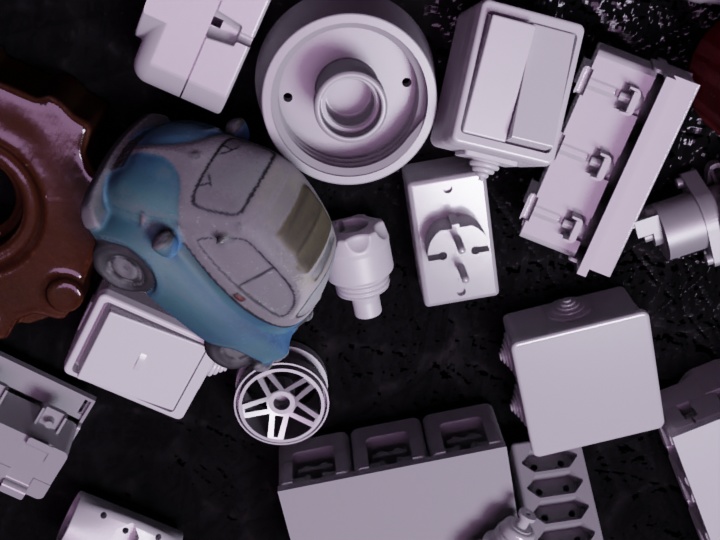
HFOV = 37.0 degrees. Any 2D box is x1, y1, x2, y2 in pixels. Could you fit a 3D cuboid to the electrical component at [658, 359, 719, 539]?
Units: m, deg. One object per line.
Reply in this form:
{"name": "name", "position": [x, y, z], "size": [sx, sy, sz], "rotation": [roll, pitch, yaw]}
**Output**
{"name": "electrical component", "position": [0.268, 0.139, 0.741], "size": [0.089, 0.061, 0.150], "rotation": [-23, 113, 6]}

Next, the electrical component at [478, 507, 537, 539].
{"name": "electrical component", "position": [0.091, 0.187, 0.693], "size": [0.040, 0.040, 0.078], "rotation": [21, 111, -12]}

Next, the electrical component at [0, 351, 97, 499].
{"name": "electrical component", "position": [-0.243, 0.092, 0.684], "size": [0.121, 0.063, 0.078], "rotation": [29, 109, -15]}

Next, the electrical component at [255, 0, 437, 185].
{"name": "electrical component", "position": [-0.007, -0.101, 0.616], "size": [0.108, 0.060, 0.108], "rotation": [-1, 114, -3]}

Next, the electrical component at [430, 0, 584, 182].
{"name": "electrical component", "position": [0.082, -0.097, 0.608], "size": [0.062, 0.061, 0.096], "rotation": [12, 93, -10]}

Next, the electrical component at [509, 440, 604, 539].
{"name": "electrical component", "position": [0.133, 0.167, 0.744], "size": [0.047, 0.083, 0.075], "rotation": [-8, 152, 0]}

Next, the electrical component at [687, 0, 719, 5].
{"name": "electrical component", "position": [0.215, -0.168, 0.616], "size": [0.061, 0.035, 0.035], "rotation": [5, 114, -9]}

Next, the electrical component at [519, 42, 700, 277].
{"name": "electrical component", "position": [0.143, -0.067, 0.636], "size": [0.063, 0.078, 0.121], "rotation": [22, 112, 4]}

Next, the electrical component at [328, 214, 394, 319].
{"name": "electrical component", "position": [0.000, 0.000, 0.671], "size": [0.043, 0.043, 0.062], "rotation": [-11, 115, 1]}

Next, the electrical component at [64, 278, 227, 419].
{"name": "electrical component", "position": [-0.128, 0.048, 0.674], "size": [0.096, 0.061, 0.061], "rotation": [25, 110, -14]}

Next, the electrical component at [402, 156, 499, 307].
{"name": "electrical component", "position": [0.057, -0.017, 0.649], "size": [0.047, 0.075, 0.083], "rotation": [-10, 114, 0]}

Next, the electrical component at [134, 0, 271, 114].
{"name": "electrical component", "position": [-0.086, -0.144, 0.595], "size": [0.059, 0.053, 0.095], "rotation": [23, 111, -13]}

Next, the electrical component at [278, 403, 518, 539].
{"name": "electrical component", "position": [0.026, 0.153, 0.731], "size": [0.150, 0.061, 0.089], "rotation": [-11, 114, 1]}

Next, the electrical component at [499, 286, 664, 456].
{"name": "electrical component", "position": [0.145, 0.065, 0.707], "size": [0.100, 0.048, 0.099], "rotation": [-14, 114, 2]}

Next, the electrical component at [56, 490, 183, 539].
{"name": "electrical component", "position": [-0.174, 0.203, 0.741], "size": [0.077, 0.043, 0.079], "rotation": [26, 85, -15]}
